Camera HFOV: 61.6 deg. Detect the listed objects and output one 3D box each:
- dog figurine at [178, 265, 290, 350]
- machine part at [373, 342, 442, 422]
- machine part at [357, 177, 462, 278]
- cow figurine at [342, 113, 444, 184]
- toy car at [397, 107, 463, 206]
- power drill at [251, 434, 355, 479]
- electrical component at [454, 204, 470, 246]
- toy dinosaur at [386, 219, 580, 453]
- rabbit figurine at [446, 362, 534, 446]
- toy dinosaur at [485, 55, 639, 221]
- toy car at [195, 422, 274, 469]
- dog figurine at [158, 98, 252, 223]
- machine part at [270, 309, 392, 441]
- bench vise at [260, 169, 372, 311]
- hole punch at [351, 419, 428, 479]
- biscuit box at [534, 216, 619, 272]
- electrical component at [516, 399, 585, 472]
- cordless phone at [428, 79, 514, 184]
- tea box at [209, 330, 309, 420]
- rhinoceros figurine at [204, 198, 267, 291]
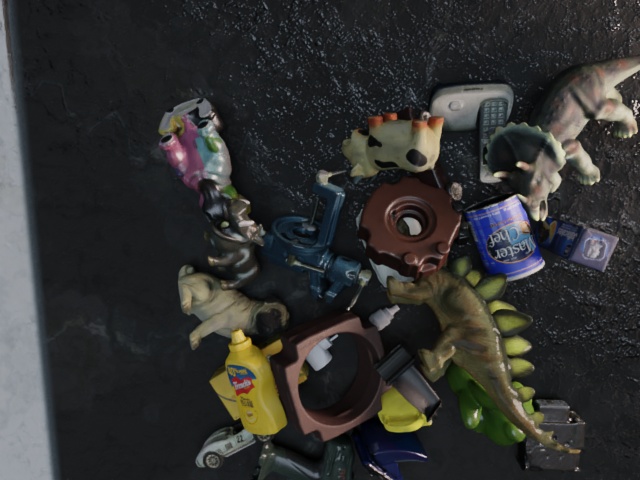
[{"bbox_3d":[-0.166,0.115,1.037,0.191,0.121,0.172,-15,99,-9],"label":"dog figurine"},{"bbox_3d":[0.165,0.258,0.967,0.084,0.039,0.139,-36,79,-17],"label":"machine part"},{"bbox_3d":[0.153,-0.026,0.922,0.179,0.056,0.179,-2,63,3],"label":"machine part"},{"bbox_3d":[0.121,-0.159,0.956,0.195,0.085,0.127,14,113,41],"label":"cow figurine"},{"bbox_3d":[0.193,-0.145,0.987,0.053,0.089,0.202,-25,94,-38],"label":"toy car"},{"bbox_3d":[-0.036,0.488,1.070,0.207,0.086,0.232,15,96,5],"label":"power drill"},{"bbox_3d":[0.258,-0.026,0.998,0.021,0.094,0.063,-13,68,4],"label":"electrical component"},{"bbox_3d":[0.255,0.160,0.914,0.199,0.105,0.471,-26,77,1],"label":"toy dinosaur"},{"bbox_3d":[0.299,0.299,1.003,0.170,0.159,0.121,43,107,9],"label":"rabbit figurine"},{"bbox_3d":[0.427,-0.213,0.919,0.192,0.131,0.404,34,87,-29],"label":"toy dinosaur"},{"bbox_3d":[-0.159,0.387,1.067,0.202,0.073,0.056,-29,94,6],"label":"toy car"},{"bbox_3d":[-0.207,-0.132,1.005,0.108,0.192,0.219,-19,129,2],"label":"dog figurine"},{"bbox_3d":[0.020,0.244,0.990,0.201,0.087,0.200,-20,103,-22],"label":"machine part"},{"bbox_3d":[0.003,-0.007,0.977,0.224,0.129,0.240,26,121,21],"label":"bench vise"},{"bbox_3d":[0.132,0.397,1.028,0.115,0.142,0.092,35,99,-15],"label":"hole punch"},{"bbox_3d":[0.431,0.001,0.926,0.063,0.203,0.059,20,99,2],"label":"biscuit box"},{"bbox_3d":[0.444,0.376,1.041,0.115,0.058,0.134,-1,97,1],"label":"electrical component"},{"bbox_3d":[0.271,-0.193,0.977,0.147,0.089,0.184,-3,101,3],"label":"cordless phone"},{"bbox_3d":[-0.117,0.263,1.055,0.170,0.068,0.098,-33,95,7],"label":"tea box"},{"bbox_3d":[-0.148,0.011,0.963,0.112,0.073,0.190,-10,134,-7],"label":"rhinoceros figurine"}]
